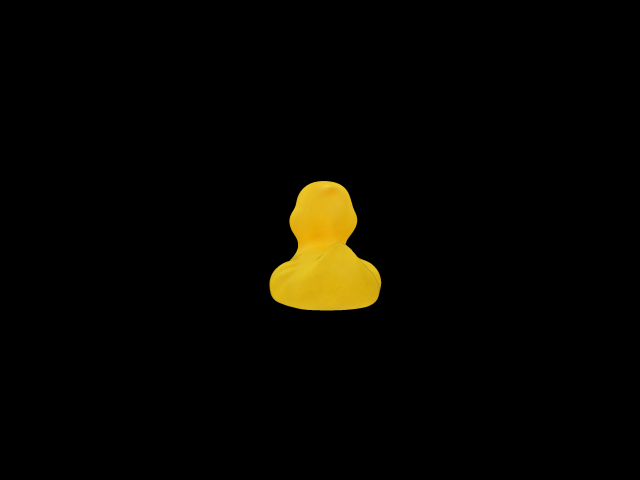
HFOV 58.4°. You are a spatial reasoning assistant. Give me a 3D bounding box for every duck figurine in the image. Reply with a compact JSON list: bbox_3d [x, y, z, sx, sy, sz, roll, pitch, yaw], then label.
[{"bbox_3d":[0.004,0.001,0.400,0.077,0.086,0.104,0,2,-11],"label":"duck figurine"}]
